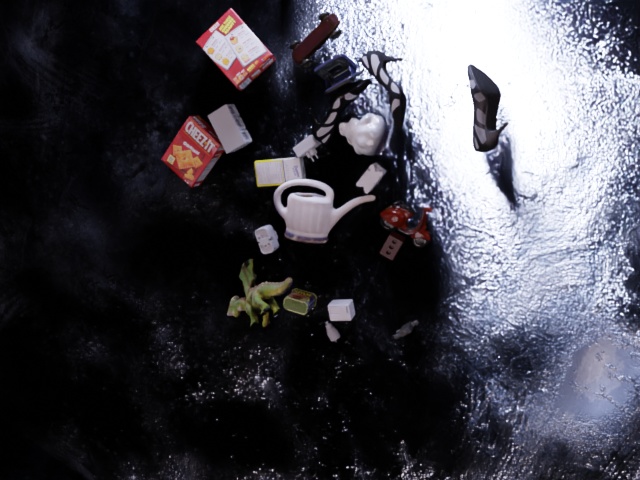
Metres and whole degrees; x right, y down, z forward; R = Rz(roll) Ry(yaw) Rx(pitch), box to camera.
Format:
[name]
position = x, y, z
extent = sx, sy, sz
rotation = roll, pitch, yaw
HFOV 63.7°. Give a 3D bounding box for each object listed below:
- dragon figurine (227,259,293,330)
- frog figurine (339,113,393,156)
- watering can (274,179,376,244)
[dragon figurine]
position = -0.236, 0.180, 1.894
extent = 0.402, 0.122, 0.247
rotation = -53, 58, 35
[frog figurine]
position = 0.135, -0.342, 1.638
extent = 0.159, 0.125, 0.134
rotation = 21, 131, 3
[watering can]
position = 0.005, -0.089, 1.764
extent = 0.348, 0.105, 0.221
rotation = 10, 109, 8
